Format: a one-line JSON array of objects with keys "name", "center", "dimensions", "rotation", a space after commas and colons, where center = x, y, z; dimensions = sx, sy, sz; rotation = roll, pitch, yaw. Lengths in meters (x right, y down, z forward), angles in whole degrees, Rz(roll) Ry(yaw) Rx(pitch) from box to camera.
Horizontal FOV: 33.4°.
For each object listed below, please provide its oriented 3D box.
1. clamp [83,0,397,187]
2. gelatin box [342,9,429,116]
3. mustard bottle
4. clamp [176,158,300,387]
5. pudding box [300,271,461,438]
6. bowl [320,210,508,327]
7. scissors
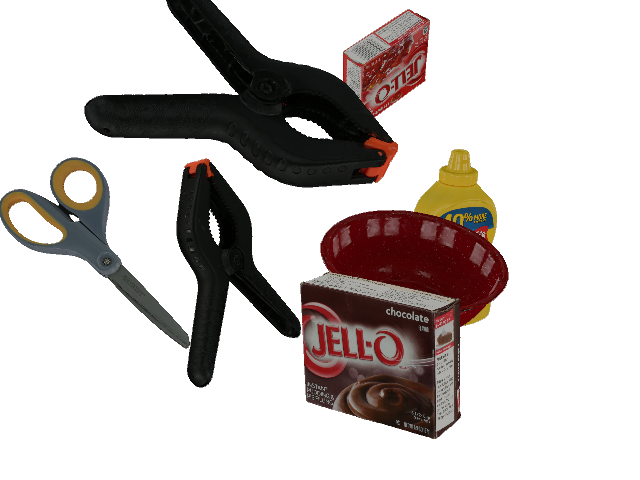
[{"name": "clamp", "center": [-0.044, -0.072, 0.604], "dimensions": [0.171, 0.120, 0.039], "rotation": [30, -28, 6]}, {"name": "gelatin box", "center": [0.060, -0.157, 0.969], "dimensions": [0.089, 0.073, 0.030], "rotation": [-37, 59, -26]}, {"name": "mustard bottle", "center": [0.143, -0.004, 1.150], "dimensions": [0.096, 0.192, 0.058], "rotation": [-6, 20, -22]}, {"name": "clamp", "center": [-0.087, 0.024, 1.043], "dimensions": [0.036, 0.210, 0.164], "rotation": [-11, 0, 35]}, {"name": "pudding box", "center": [0.040, 0.075, 0.725], "dimensions": [0.114, 0.090, 0.039], "rotation": [9, 21, 35]}, {"name": "bowl", "center": [0.077, 0.036, 0.920], "dimensions": [0.162, 0.055, 0.162], "rotation": [5, 30, -3]}, {"name": "scissors", "center": [-0.162, 0.000, 0.840], "dimensions": [0.202, 0.096, 0.016], "rotation": [27, -22, 16]}]
